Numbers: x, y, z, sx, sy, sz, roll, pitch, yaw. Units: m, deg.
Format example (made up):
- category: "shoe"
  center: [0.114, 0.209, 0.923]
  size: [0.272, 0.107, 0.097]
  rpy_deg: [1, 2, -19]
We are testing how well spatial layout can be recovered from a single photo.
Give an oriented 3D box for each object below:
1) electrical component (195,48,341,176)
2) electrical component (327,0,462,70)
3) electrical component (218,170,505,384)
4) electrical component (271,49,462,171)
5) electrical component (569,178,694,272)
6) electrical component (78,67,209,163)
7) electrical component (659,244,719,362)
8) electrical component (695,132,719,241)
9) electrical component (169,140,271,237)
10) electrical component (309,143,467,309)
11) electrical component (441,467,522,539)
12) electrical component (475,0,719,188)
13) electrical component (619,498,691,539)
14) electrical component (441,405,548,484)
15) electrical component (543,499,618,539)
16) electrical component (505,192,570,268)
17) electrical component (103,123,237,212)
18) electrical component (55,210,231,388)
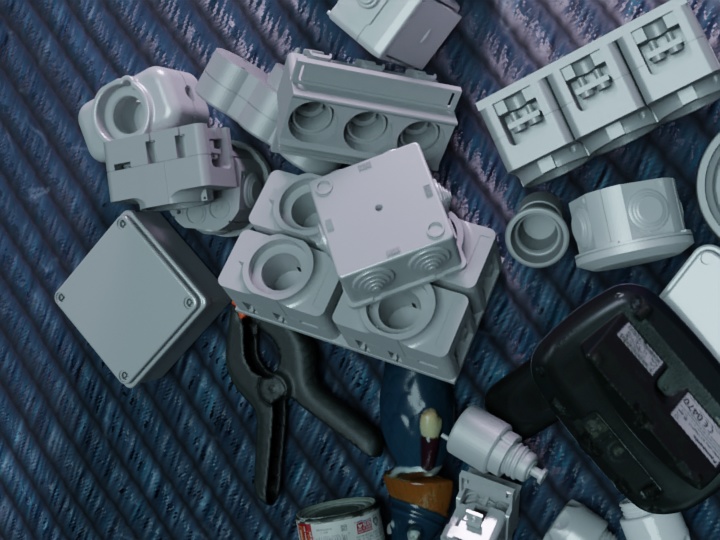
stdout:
- category: "electrical component"
  center: [-0.059, -0.138, 0.850]
  size: [0.138, 0.052, 0.073]
  rpy_deg: [36, 105, 16]
- category: "electrical component"
  center: [0.027, -0.189, 0.788]
  size: [0.061, 0.096, 0.061]
  rpy_deg: [43, 108, 14]
- category: "electrical component"
  center: [0.000, 0.000, 0.806]
  size: [0.186, 0.060, 0.105]
  rpy_deg: [17, 70, 21]
- category: "electrical component"
  center: [0.002, -0.117, 0.788]
  size: [0.121, 0.063, 0.078]
  rpy_deg: [8, 131, -16]
- category: "electrical component"
  center: [0.186, -0.030, 0.742]
  size: [0.080, 0.080, 0.051]
  rpy_deg: [-13, 83, 22]
- category: "electrical component"
  center: [-0.183, -0.128, 0.898]
  size: [0.095, 0.059, 0.053]
  rpy_deg: [-23, 84, 22]
- category: "electrical component"
  center: [0.258, 0.042, 0.728]
  size: [0.113, 0.057, 0.078]
  rpy_deg: [39, 106, 16]
- category: "electrical component"
  center: [0.276, -0.057, 0.713]
  size: [0.108, 0.060, 0.108]
  rpy_deg: [1, 94, 22]
- category: "electrical component"
  center: [-0.115, -0.067, 0.878]
  size: [0.080, 0.051, 0.080]
  rpy_deg: [1, 93, 22]
- category: "electrical component"
  center: [0.018, -0.032, 0.753]
  size: [0.100, 0.048, 0.099]
  rpy_deg: [-20, 61, 3]
- category: "electrical component"
  center: [0.088, 0.189, 0.795]
  size: [0.042, 0.063, 0.081]
  rpy_deg: [17, 140, 22]
- category: "electrical component"
  center: [0.169, -0.117, 0.737]
  size: [0.150, 0.089, 0.061]
  rpy_deg: [-26, 83, 21]
- category: "electrical component"
  center: [0.205, 0.172, 0.765]
  size: [0.043, 0.043, 0.062]
  rpy_deg: [-23, 83, 22]
- category: "electrical component"
  center: [0.099, 0.130, 0.779]
  size: [0.078, 0.040, 0.040]
  rpy_deg: [29, 103, 24]
- category: "electrical component"
  center: [0.168, 0.200, 0.781]
  size: [0.062, 0.043, 0.043]
  rpy_deg: [34, 105, 16]
- category: "electrical component"
  center: [0.129, -0.032, 0.772]
  size: [0.044, 0.065, 0.044]
  rpy_deg: [4, 110, 11]
- category: "electrical component"
  center: [-0.146, -0.077, 0.834]
  size: [0.089, 0.050, 0.055]
  rpy_deg: [-8, 89, 22]
- category: "electrical component"
  center: [-0.184, 0.023, 0.909]
  size: [0.108, 0.056, 0.108]
  rpy_deg: [-47, 76, 18]
